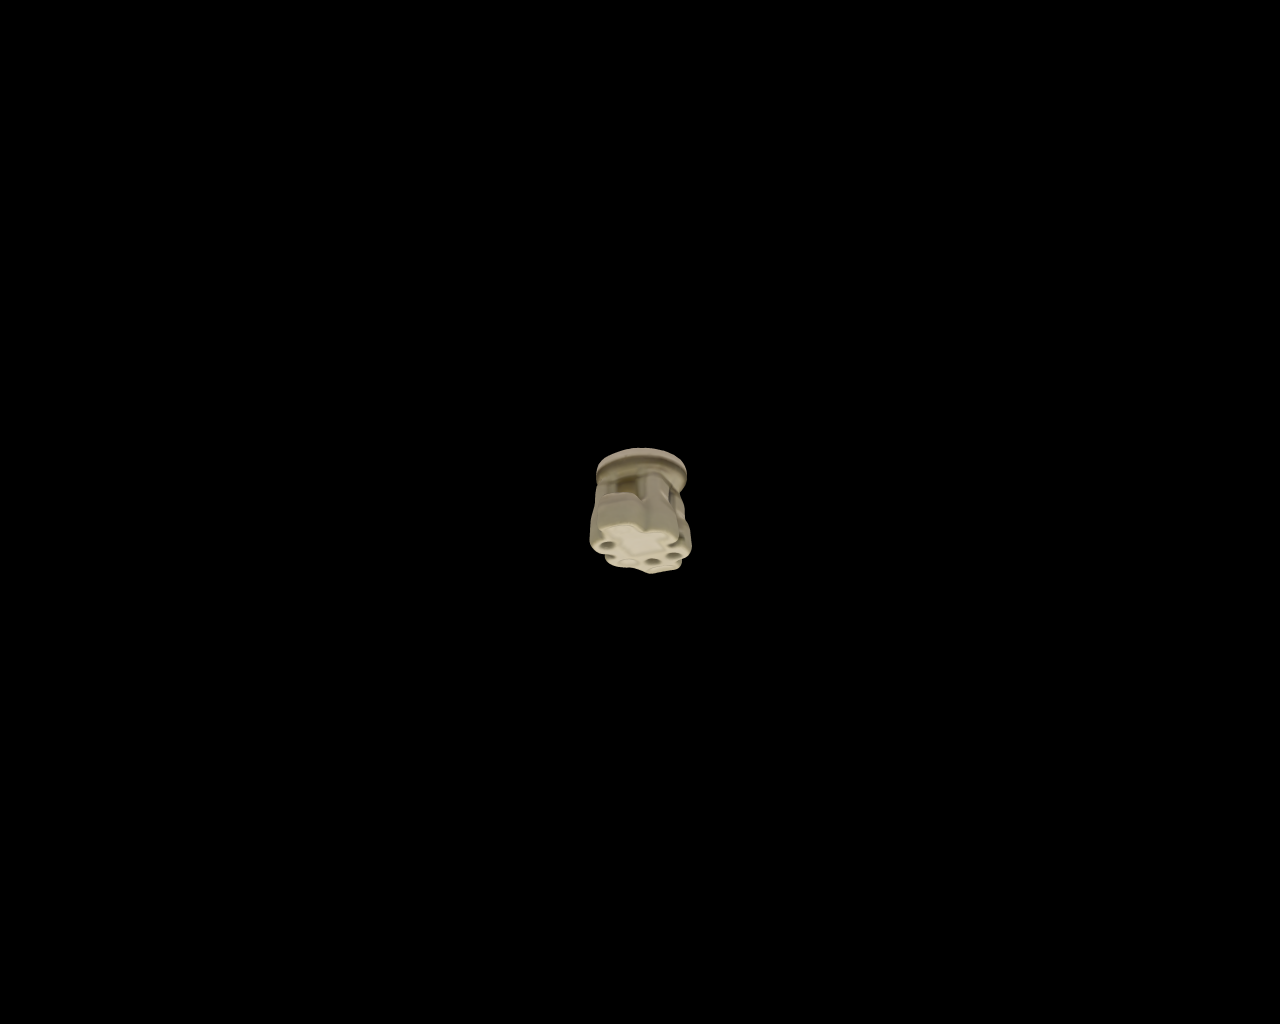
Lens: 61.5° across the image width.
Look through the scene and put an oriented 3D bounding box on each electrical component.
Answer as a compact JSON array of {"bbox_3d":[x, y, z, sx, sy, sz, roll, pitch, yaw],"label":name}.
[{"bbox_3d":[0.001,-0.003,0.650,0.058,0.057,0.078,-11,-29,21],"label":"electrical component"}]
